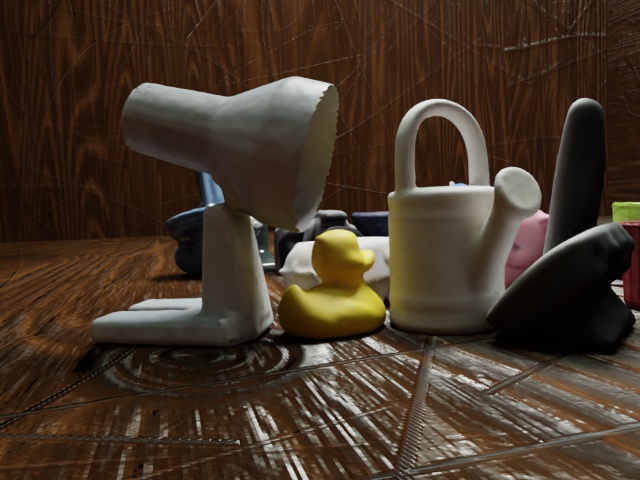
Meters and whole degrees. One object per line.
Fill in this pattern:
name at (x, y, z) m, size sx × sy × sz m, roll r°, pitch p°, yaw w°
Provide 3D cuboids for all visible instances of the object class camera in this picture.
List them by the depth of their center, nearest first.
camera at (0.008, 0.003, 0.908) m, size 0.143 × 0.101 × 0.136 m, roll -3°, pitch 4°, yaw -19°

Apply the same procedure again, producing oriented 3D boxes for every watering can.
watering can at (0.113, -0.023, 0.489) m, size 0.172 × 0.194 × 0.101 m, roll 1°, pitch 5°, yaw 44°

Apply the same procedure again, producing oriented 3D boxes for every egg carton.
egg carton at (0.036, 0.034, 0.625) m, size 0.107 × 0.069 × 0.151 m, roll 1°, pitch 4°, yaw 40°

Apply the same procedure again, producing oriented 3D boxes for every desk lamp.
desk lamp at (-0.083, -0.025, 0.475) m, size 0.203 × 0.213 × 0.118 m, roll -1°, pitch 3°, yaw 11°

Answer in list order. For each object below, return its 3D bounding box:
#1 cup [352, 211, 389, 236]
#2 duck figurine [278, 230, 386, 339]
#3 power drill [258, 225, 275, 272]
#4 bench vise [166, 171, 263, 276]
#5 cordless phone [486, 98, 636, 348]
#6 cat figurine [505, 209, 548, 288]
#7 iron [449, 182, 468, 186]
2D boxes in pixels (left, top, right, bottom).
cup at (0.115, -0.003, 1.011) m, size 0.118 × 0.095 × 0.091 m, roll -2°, pitch 3°, yaw -7°
duck figurine at (0.011, 0.034, 0.487) m, size 0.105 × 0.086 × 0.077 m, roll -5°, pitch 4°, yaw -41°
power drill at (-0.106, -0.051, 0.992) m, size 0.076 × 0.208 × 0.229 m, roll -3°, pitch 4°, yaw -18°
bench vise at (-0.155, -0.050, 0.903) m, size 0.206 × 0.220 × 0.122 m, roll 0°, pitch 4°, yaw 30°
cordless phone at (0.187, -0.019, 0.441) m, size 0.093 × 0.185 × 0.148 m, roll 0°, pitch 4°, yaw 32°
cat figurine at (0.196, 0.006, 0.597) m, size 0.067 × 0.118 × 0.127 m, roll -3°, pitch 3°, yaw -13°
iron at (0.216, -0.022, 0.862) m, size 0.118 × 0.141 × 0.258 m, roll -2°, pitch 3°, yaw 4°
